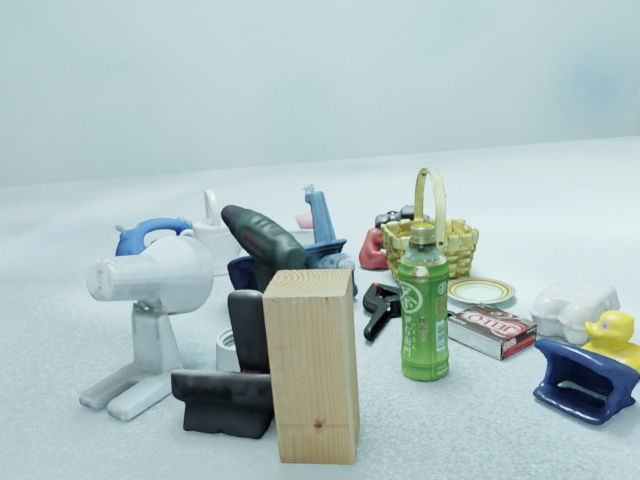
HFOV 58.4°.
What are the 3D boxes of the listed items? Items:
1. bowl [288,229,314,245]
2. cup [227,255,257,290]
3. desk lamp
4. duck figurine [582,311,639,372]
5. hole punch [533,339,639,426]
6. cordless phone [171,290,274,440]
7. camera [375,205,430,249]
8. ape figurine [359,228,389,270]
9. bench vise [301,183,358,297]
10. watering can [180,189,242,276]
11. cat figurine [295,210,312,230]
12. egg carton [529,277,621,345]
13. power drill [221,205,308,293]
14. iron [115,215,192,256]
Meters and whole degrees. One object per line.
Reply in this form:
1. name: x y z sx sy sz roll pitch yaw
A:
1. bowl: -0.050 0.030 1.323 0.167 0.075 0.167 -3 16 1
2. cup: -0.130 0.089 1.096 0.091 0.095 0.118 -3 16 3
3. desk lamp: -0.248 0.111 0.828 0.117 0.214 0.204 5 18 28
4. duck figurine: 0.418 0.141 0.800 0.104 0.086 0.078 3 17 22
5. hole punch: 0.336 0.165 0.728 0.101 0.091 0.108 -14 19 -32
6. cordless phone: -0.118 0.146 0.725 0.147 0.185 0.094 -1 16 10
7. camera: 0.204 -0.027 1.416 0.143 0.101 0.137 -2 16 8
8. ape figurine: 0.124 0.018 1.294 0.076 0.092 0.078 0 16 13
9. bench vise: 0.019 0.001 1.141 0.122 0.220 0.206 -18 21 -40
10. watering can: -0.237 -0.024 1.336 0.173 0.194 0.100 -16 20 -37
11. cat figurine: -0.010 -0.027 1.434 0.067 0.118 0.127 -13 18 -28
12. egg carton: 0.416 0.113 0.932 0.107 0.069 0.151 12 22 43
13. power drill: -0.104 0.052 1.012 0.076 0.208 0.228 -16 20 -36
14. iron: -0.368 0.007 1.354 0.118 0.141 0.259 10 21 40
